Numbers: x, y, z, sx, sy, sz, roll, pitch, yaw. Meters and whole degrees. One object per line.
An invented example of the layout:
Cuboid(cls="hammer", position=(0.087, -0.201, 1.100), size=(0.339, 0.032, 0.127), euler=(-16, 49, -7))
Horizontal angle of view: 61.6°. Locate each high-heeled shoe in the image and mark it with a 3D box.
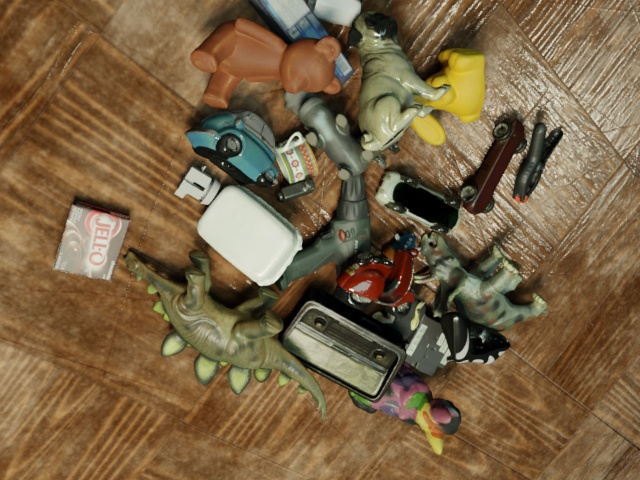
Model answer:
Cuboid(cls="high-heeled shoe", position=(0.321, 0.191, 1.071), size=(0.145, 0.086, 0.248), euler=(-17, 148, 1))

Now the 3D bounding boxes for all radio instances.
Cuboid(cls="radio", position=(0.044, 0.197, 1.026), size=(0.229, 0.073, 0.131), euler=(29, 106, -8))

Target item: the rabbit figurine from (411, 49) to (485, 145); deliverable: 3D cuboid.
Cuboid(cls="rabbit figurine", position=(0.199, -0.260, 0.966), size=(0.173, 0.122, 0.162), euler=(-8, 121, -4))

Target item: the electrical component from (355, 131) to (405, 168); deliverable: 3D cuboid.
Cuboid(cls="electrical component", position=(0.108, -0.190, 0.980), size=(0.102, 0.045, 0.078), euler=(38, 120, -25))

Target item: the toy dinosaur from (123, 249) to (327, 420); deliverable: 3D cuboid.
Cuboid(cls="toy dinosaur", position=(-0.148, 0.169, 0.947), size=(0.471, 0.105, 0.198), euler=(34, 114, -9))

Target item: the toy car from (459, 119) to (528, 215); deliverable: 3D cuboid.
Cuboid(cls="toy car", position=(0.346, -0.145, 1.079), size=(0.089, 0.053, 0.202), euler=(18, 101, -41))

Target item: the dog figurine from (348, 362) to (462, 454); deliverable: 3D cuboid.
Cuboid(cls="dog figurine", position=(0.176, 0.335, 1.093), size=(0.191, 0.219, 0.108), euler=(9, 102, -24))

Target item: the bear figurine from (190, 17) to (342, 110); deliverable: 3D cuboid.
Cuboid(cls="bear figurine", position=(-0.072, -0.254, 0.808), size=(0.196, 0.120, 0.132), euler=(22, 65, 10))

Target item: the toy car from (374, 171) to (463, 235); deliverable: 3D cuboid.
Cuboid(cls="toy car", position=(0.198, -0.071, 1.048), size=(0.201, 0.056, 0.073), euler=(22, 93, -27))

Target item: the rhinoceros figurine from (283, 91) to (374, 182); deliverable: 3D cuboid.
Cuboid(cls="rhinoceros figurine", position=(0.015, -0.186, 0.902), size=(0.073, 0.112, 0.190), euler=(-39, 105, 14))

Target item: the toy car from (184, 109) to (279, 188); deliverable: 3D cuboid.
Cuboid(cls="toy car", position=(-0.126, -0.157, 0.869), size=(0.161, 0.109, 0.103), euler=(35, 76, -36))

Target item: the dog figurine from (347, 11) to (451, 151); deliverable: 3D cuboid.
Cuboid(cls="dog figurine", position=(0.085, -0.255, 0.859), size=(0.172, 0.121, 0.190), euler=(-41, 87, -27))

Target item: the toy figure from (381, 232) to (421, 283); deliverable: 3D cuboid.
Cuboid(cls="toy figure", position=(0.137, 0.050, 1.067), size=(0.064, 0.058, 0.154), euler=(35, 88, -34))

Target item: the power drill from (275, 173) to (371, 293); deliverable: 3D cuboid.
Cuboid(cls="power drill", position=(-0.002, -0.003, 0.988), size=(0.207, 0.086, 0.231), euler=(-21, 117, -21))

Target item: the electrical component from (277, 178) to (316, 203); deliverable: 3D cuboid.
Cuboid(cls="electrical component", position=(-0.043, -0.085, 0.931), size=(0.063, 0.094, 0.021), euler=(-20, 89, -15))

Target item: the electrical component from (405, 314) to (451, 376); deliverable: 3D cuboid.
Cuboid(cls="electrical component", position=(0.226, 0.222, 1.154), size=(0.134, 0.058, 0.115), euler=(33, 89, -27))

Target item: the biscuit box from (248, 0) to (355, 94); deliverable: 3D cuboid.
Cuboid(cls="biscuit box", position=(-0.029, -0.330, 0.864), size=(0.059, 0.063, 0.202), euler=(-44, 118, -3))

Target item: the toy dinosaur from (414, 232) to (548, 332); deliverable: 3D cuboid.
Cuboid(cls="toy dinosaur", position=(0.356, 0.131, 1.153), size=(0.192, 0.131, 0.404), euler=(-39, 126, 14))

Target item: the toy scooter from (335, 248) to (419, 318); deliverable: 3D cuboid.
Cuboid(cls="toy scooter", position=(0.118, 0.066, 0.986), size=(0.184, 0.075, 0.135), euler=(17, 102, -34))

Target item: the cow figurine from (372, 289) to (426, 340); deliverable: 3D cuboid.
Cuboid(cls="cow figurine", position=(0.153, 0.181, 1.096), size=(0.068, 0.098, 0.167), euler=(23, 99, -32))
